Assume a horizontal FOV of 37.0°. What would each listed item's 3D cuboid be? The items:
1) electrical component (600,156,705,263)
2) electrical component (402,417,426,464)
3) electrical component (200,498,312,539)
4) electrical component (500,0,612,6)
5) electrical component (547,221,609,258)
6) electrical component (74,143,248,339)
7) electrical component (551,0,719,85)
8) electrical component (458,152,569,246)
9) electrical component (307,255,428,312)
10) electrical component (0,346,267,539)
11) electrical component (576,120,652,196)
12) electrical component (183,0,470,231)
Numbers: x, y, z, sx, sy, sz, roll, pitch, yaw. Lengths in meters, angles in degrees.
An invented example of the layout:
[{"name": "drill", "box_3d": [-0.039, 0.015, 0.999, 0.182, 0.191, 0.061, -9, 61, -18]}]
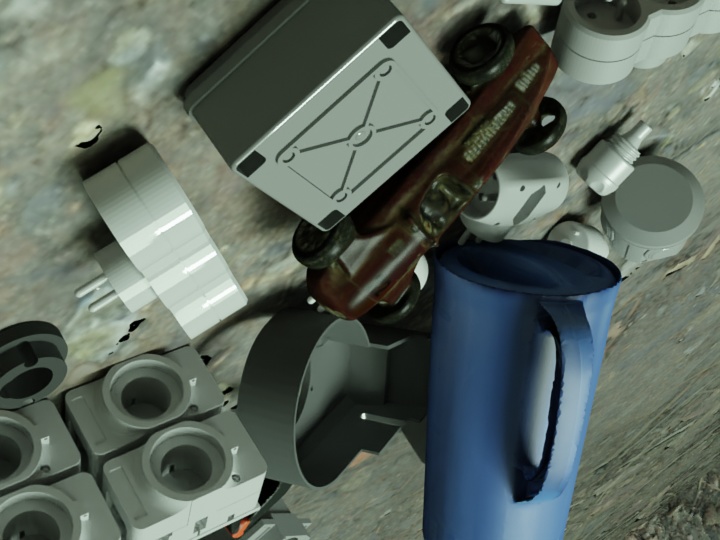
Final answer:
[{"name": "electrical component", "box_3d": [0.235, -0.048, 0.874, 0.080, 0.080, 0.051, -33, 158, -7]}, {"name": "electrical component", "box_3d": [0.076, 0.112, 0.922, 0.100, 0.099, 0.048, -42, 142, 9]}, {"name": "electrical component", "box_3d": [-0.113, 0.250, 0.958, 0.121, 0.063, 0.079, -43, 153, 14]}, {"name": "electrical component", "box_3d": [0.106, -0.165, 0.532, 0.047, 0.075, 0.083, -11, 144, -41]}, {"name": "electrical component", "box_3d": [0.189, -0.018, 0.908, 0.040, 0.040, 0.078, -49, 151, 23]}, {"name": "electrical component", "box_3d": [-0.113, -0.002, 0.560, 0.074, 0.052, 0.138, -33, 153, -7]}, {"name": "electrical component", "box_3d": [0.179, -0.151, 0.668, 0.138, 0.052, 0.073, -27, 152, -19]}, {"name": "electrical component", "box_3d": [0.095, -0.046, 0.748, 0.077, 0.043, 0.079, -8, 142, -43]}, {"name": "electrical component", "box_3d": [0.000, 0.000, 0.708, 0.079, 0.044, 0.077, -38, 153, 3]}, {"name": "electrical component", "box_3d": [-0.163, 0.127, 0.652, 0.186, 0.105, 0.060, -21, 149, -29]}, {"name": "electrical component", "box_3d": [0.194, -0.087, 0.811, 0.061, 0.035, 0.035, -47, 152, 15]}, {"name": "electrical component", "box_3d": [-0.014, -0.085, 0.541, 0.109, 0.056, 0.109, -41, 153, 9]}]
